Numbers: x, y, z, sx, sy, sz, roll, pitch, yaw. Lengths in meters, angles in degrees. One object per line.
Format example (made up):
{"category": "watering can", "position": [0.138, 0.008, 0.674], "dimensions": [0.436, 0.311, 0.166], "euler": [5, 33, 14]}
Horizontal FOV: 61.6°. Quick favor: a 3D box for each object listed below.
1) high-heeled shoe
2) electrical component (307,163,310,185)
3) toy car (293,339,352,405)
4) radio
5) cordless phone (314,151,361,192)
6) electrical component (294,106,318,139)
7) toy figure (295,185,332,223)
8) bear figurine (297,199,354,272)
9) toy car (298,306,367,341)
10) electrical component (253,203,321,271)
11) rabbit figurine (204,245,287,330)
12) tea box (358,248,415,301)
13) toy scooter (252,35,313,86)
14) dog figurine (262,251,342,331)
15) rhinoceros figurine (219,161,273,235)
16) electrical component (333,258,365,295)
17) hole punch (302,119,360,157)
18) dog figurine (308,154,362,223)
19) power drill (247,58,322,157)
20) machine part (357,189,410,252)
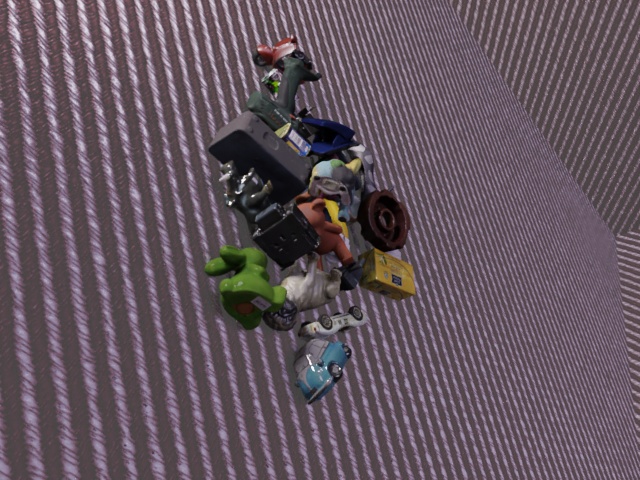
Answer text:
{"category": "high-heeled shoe", "position": [0.112, -0.185, 1.600], "dimensions": [0.145, 0.086, 0.249], "euler": [-40, 82, -20]}
{"category": "electrical component", "position": [-0.040, -0.180, 1.447], "dimensions": [0.094, 0.021, 0.063], "euler": [-19, 83, -50]}
{"category": "toy car", "position": [-0.003, 0.270, 1.180], "dimensions": [0.103, 0.109, 0.162], "euler": [40, 34, -1]}
{"category": "radio", "position": [-0.134, -0.186, 1.265], "dimensions": [0.229, 0.131, 0.073], "euler": [39, 47, -26]}
{"category": "cordless phone", "position": [0.061, -0.207, 1.537], "dimensions": [0.146, 0.089, 0.184], "euler": [58, 19, -10]}
{"category": "electrical component", "position": [-0.027, -0.333, 1.528], "dimensions": [0.102, 0.045, 0.078], "euler": [56, 39, -8]}
{"category": "toy figure", "position": [-0.028, -0.095, 1.388], "dimensions": [0.154, 0.058, 0.064], "euler": [57, 34, 0]}
{"category": "bear figurine", "position": [-0.005, -0.007, 1.272], "dimensions": [0.195, 0.120, 0.132], "euler": [58, 11, -68]}
{"category": "toy car", "position": [0.032, 0.200, 1.273], "dimensions": [0.201, 0.073, 0.056], "euler": [-7, 73, -49]}
{"category": "electrical component", "position": [-0.079, -0.014, 1.178], "dimensions": [0.134, 0.115, 0.058], "euler": [49, 16, -20]}
{"category": "rabbit figurine", "position": [-0.162, 0.080, 1.130], "dimensions": [0.159, 0.121, 0.170], "euler": [31, 31, -24]}
{"category": "tea box", "position": [0.187, 0.099, 1.500], "dimensions": [0.169, 0.068, 0.098], "euler": [22, 54, -39]}
{"category": "toy scooter", "position": [-0.085, -0.503, 1.491], "dimensions": [0.183, 0.135, 0.075], "euler": [20, 54, -41]}
{"category": "dog figurine", "position": [-0.039, 0.144, 1.228], "dimensions": [0.172, 0.121, 0.190], "euler": [37, 60, -24]}
{"category": "rhinoceros figurine", "position": [-0.158, -0.093, 1.216], "dimensions": [0.073, 0.112, 0.190], "euler": [-87, 153, -66]}
{"category": "electrical component", "position": [0.075, 0.086, 1.348], "dimensions": [0.047, 0.119, 0.075], "euler": [49, 39, -17]}
{"category": "hole punch", "position": [0.022, -0.277, 1.397], "dimensions": [0.116, 0.142, 0.092], "euler": [-20, 113, -28]}
{"category": "dog figurine", "position": [0.045, -0.162, 1.341], "dimensions": [0.109, 0.191, 0.219], "euler": [10, 47, 8]}
{"category": "power drill", "position": [-0.072, -0.358, 1.425], "dimensions": [0.232, 0.086, 0.207], "euler": [27, 87, -35]}
{"category": "machine part", "position": [0.177, -0.052, 1.498], "dimensions": [0.179, 0.056, 0.179], "euler": [17, 65, -39]}
